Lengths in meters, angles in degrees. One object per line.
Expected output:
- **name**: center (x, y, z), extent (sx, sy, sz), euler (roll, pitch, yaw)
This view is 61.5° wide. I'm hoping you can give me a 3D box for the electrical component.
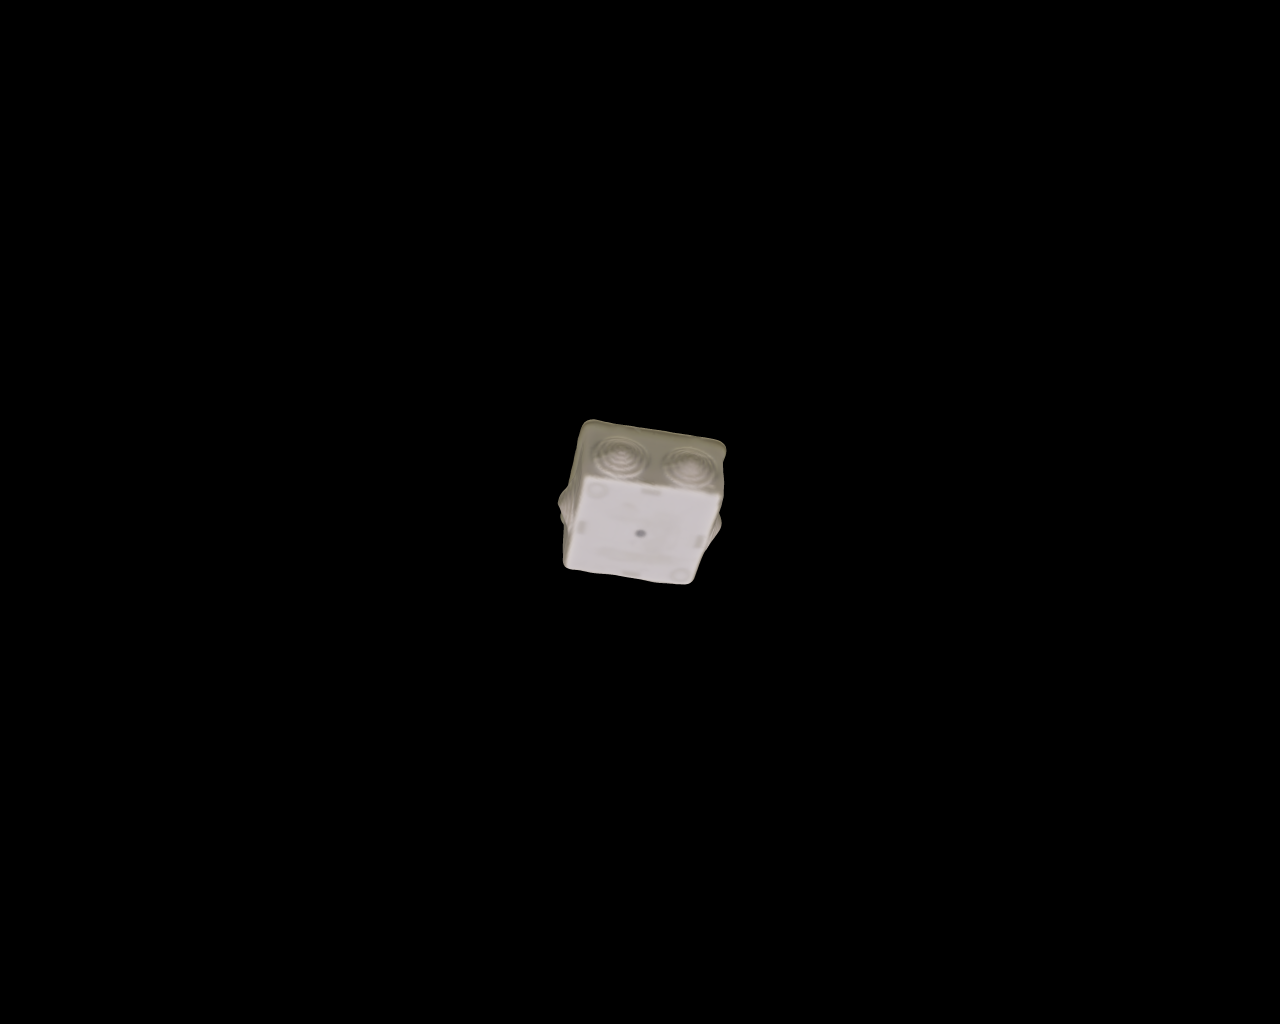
- **electrical component**: center (0.001, -0.003, 0.650), extent (0.100, 0.048, 0.099), euler (9, -46, -8)
